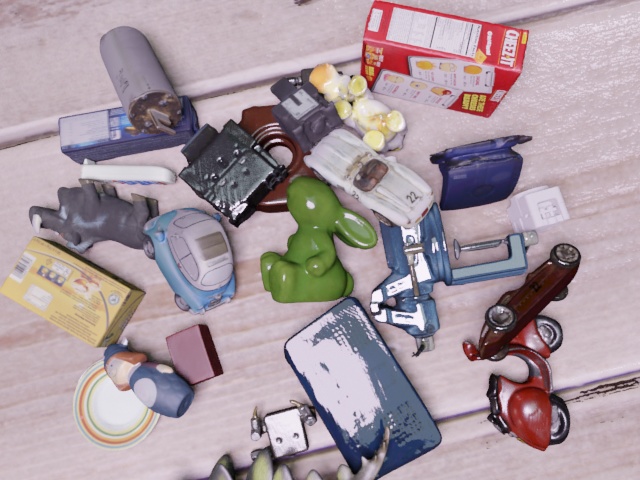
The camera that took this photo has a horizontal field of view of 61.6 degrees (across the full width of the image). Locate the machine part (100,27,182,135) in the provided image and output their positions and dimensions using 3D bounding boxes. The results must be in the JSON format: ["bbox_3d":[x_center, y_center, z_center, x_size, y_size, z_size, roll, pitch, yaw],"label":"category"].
[{"bbox_3d":[-0.263,-0.233,0.780,0.079,0.079,0.243,-29,58,-3],"label":"machine part"}]

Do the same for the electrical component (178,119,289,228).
[{"bbox_3d":[-0.131,-0.100,0.766,0.134,0.058,0.115,40,84,9],"label":"electrical component"}]

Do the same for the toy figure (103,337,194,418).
[{"bbox_3d":[-0.244,0.187,0.738,0.155,0.057,0.064,24,73,18],"label":"toy figure"}]

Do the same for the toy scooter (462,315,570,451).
[{"bbox_3d":[0.266,0.193,0.744,0.135,0.075,0.184,2,77,2],"label":"toy scooter"}]

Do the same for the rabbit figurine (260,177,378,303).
[{"bbox_3d":[-0.002,-0.002,0.751,0.159,0.121,0.170,2,96,-8],"label":"rabbit figurine"}]

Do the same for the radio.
[{"bbox_3d":[0.054,0.206,0.751,0.131,0.073,0.229,-32,79,-3],"label":"radio"}]

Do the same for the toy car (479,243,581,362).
[{"bbox_3d":[0.274,0.081,0.715,0.202,0.089,0.053,-36,56,-19],"label":"toy car"}]

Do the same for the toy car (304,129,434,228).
[{"bbox_3d":[0.063,-0.088,0.737,0.202,0.056,0.073,37,83,26],"label":"toy car"}]

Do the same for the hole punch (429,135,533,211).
[{"bbox_3d":[0.227,-0.096,0.780,0.142,0.116,0.092,-8,88,1],"label":"hole punch"}]

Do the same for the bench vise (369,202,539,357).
[{"bbox_3d":[0.184,0.041,0.749,0.241,0.128,0.223,-11,76,9],"label":"bench vise"}]

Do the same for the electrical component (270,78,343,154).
[{"bbox_3d":[-0.029,-0.185,0.772,0.075,0.047,0.119,-39,48,-5],"label":"electrical component"}]

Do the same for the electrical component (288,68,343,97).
[{"bbox_3d":[-0.006,-0.241,0.856,0.094,0.021,0.063,-8,80,0],"label":"electrical component"}]

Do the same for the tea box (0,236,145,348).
[{"bbox_3d":[-0.360,0.076,0.788,0.170,0.068,0.098,30,82,5],"label":"tea box"}]

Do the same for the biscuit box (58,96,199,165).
[{"bbox_3d":[-0.292,-0.170,0.833,0.203,0.062,0.059,-10,79,0],"label":"biscuit box"}]

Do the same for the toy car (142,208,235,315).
[{"bbox_3d":[-0.174,0.019,0.761,0.109,0.103,0.161,-20,80,-36],"label":"toy car"}]

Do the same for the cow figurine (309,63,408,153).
[{"bbox_3d":[0.060,-0.200,0.812,0.167,0.098,0.068,46,103,13],"label":"cow figurine"}]

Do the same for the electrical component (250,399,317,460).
[{"bbox_3d":[-0.053,0.265,0.756,0.102,0.045,0.078,-9,78,1],"label":"electrical component"}]

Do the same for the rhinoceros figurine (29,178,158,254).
[{"bbox_3d":[-0.337,-0.033,0.811,0.190,0.073,0.112,9,91,2],"label":"rhinoceros figurine"}]

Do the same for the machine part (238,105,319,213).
[{"bbox_3d":[-0.064,-0.126,0.822,0.179,0.056,0.179,0,81,3],"label":"machine part"}]

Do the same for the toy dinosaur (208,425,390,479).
[{"bbox_3d":[-0.105,0.385,0.694,0.472,0.105,0.198,-23,78,6],"label":"toy dinosaur"}]
